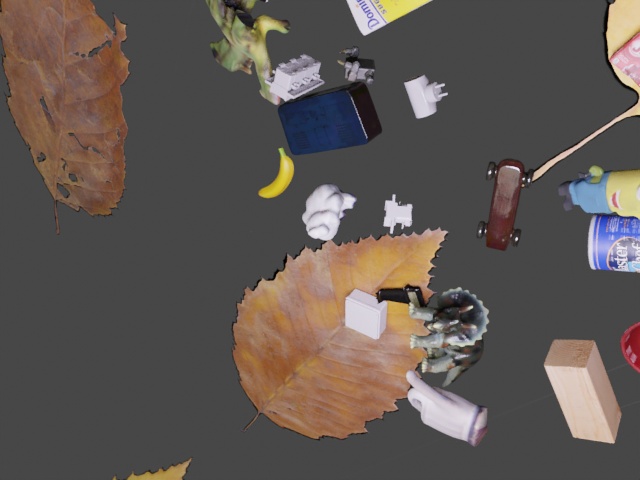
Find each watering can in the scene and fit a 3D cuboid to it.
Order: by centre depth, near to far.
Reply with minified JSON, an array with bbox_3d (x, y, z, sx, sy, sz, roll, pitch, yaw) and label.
[{"bbox_3d":[0.335,0.449,1.376,0.225,0.106,0.340,17,154,26],"label":"watering can"}]

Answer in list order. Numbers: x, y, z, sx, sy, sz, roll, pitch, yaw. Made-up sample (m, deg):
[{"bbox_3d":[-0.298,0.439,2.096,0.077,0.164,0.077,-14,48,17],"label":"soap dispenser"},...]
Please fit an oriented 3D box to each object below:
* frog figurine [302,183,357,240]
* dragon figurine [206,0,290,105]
[{"bbox_3d":[0.004,-0.064,1.281,0.136,0.162,0.122,-23,103,46],"label":"frog figurine"},{"bbox_3d":[-0.215,-0.491,1.206,0.411,0.124,0.239,49,146,2],"label":"dragon figurine"}]
